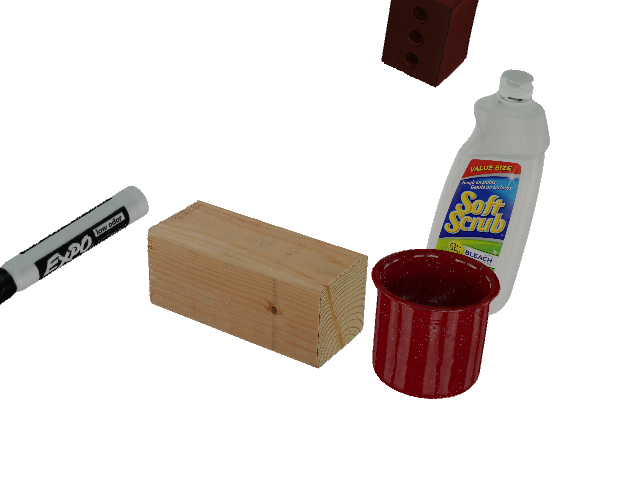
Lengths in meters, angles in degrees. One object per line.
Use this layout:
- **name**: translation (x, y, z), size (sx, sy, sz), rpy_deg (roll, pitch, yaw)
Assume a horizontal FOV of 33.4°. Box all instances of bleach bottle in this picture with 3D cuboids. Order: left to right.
- **bleach bottle**: translation (0.162, -0.050, 1.047), size (0.103, 0.251, 0.068), rpy_deg (22, 38, 21)

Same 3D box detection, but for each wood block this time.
- **wood block**: translation (-0.066, 0.040, 1.073), size (0.206, 0.091, 0.090), rpy_deg (19, 32, 27)

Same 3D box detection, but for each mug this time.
- **mug**: translation (0.075, 0.058, 0.798), size (0.093, 0.081, 0.117), rpy_deg (-11, 30, -26)

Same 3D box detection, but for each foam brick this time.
- **foam brick**: translation (0.085, -0.168, 0.821), size (0.053, 0.078, 0.051), rpy_deg (29, 53, 19)

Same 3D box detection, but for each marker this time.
- **marker**: translation (-0.142, 0.005, 0.571), size (0.020, 0.020, 0.120), rpy_deg (0, 28, 46)
